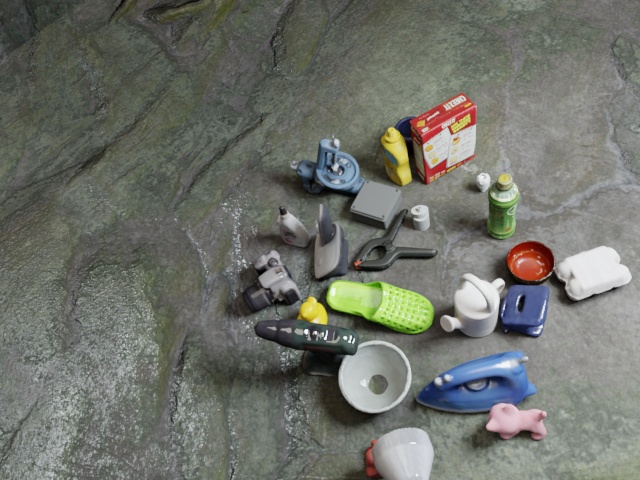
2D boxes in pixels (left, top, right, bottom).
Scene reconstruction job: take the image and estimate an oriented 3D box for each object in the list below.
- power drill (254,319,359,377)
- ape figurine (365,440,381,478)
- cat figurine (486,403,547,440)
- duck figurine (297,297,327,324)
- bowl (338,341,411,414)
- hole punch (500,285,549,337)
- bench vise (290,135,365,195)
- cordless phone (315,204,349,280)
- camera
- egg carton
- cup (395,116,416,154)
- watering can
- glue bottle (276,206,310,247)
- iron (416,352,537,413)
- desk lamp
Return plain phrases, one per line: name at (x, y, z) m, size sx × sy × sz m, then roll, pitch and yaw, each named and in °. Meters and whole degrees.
power drill at (-0.018, 0.246, 1.319) m, size 0.229 × 0.209 × 0.075 m, roll 1°, pitch 60°, yaw 15°
ape figurine at (0.121, 0.467, 1.219) m, size 0.076 × 0.092 × 0.078 m, roll 26°, pitch 69°, yaw 27°
cat figurine at (0.406, 0.371, 1.187) m, size 0.127 × 0.118 × 0.067 m, roll -7°, pitch 58°, yaw 11°
duck figurine at (-0.027, 0.192, 1.427) m, size 0.077 × 0.086 × 0.104 m, roll 7°, pitch 62°, yaw 18°
bowl at (0.130, 0.321, 1.315) m, size 0.167 × 0.075 × 0.167 m, roll -6°, pitch 58°, yaw 11°
hole punch at (0.469, 0.158, 1.315) m, size 0.100 × 0.091 × 0.109 m, roll 11°, pitch 63°, yaw 21°
bench vise at (0.009, -0.198, 1.573) m, size 0.207 × 0.220 × 0.121 m, roll -6°, pitch 58°, yaw 11°
cordless phone at (0.013, 0.005, 1.470) m, size 0.094 × 0.185 × 0.147 m, roll -8°, pitch 58°, yaw 10°
camera at (-0.141, 0.114, 1.495) m, size 0.137 × 0.101 × 0.143 m, roll -31°, pitch 57°, yaw -5°
egg carton at (0.633, 0.078, 1.334) m, size 0.150 × 0.069 × 0.107 m, roll -20°, pitch 57°, yaw 2°
cup at (0.274, -0.296, 1.638) m, size 0.117 × 0.095 × 0.091 m, roll -19°, pitch 57°, yaw 3°
watering can at (0.349, 0.146, 1.292) m, size 0.100 × 0.194 × 0.173 m, roll 22°, pitch 68°, yaw 25°
glue bottle at (-0.081, -0.040, 1.529) m, size 0.078 × 0.173 × 0.037 m, roll 10°, pitch 63°, yaw 20°
iron at (0.328, 0.302, 1.235) m, size 0.258 × 0.142 × 0.118 m, roll -15°, pitch 57°, yaw 6°
desk lamp at (0.187, 0.491, 1.115) m, size 0.118 × 0.214 × 0.203 m, roll -19°, pitch 57°, yaw 3°
